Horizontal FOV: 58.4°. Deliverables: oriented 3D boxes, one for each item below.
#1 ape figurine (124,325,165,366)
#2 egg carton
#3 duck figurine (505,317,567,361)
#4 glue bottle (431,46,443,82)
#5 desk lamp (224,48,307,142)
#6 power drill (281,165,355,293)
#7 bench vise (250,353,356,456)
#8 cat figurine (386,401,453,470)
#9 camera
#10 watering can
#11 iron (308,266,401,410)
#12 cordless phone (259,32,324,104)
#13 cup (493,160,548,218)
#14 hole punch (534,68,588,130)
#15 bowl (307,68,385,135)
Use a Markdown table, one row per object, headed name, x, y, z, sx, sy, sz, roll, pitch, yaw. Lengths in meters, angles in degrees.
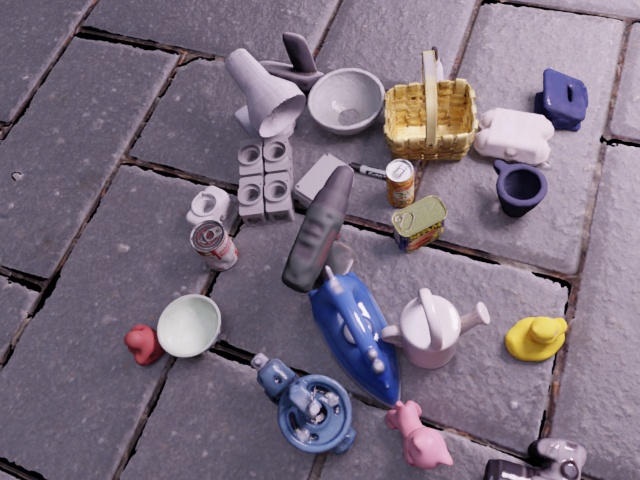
| name | x | y | z | sx | sy | sz | roll | pitch | yaw |
| --- | --- | --- | --- | --- | --- | --- | --- | --- | --- |
| ape figurine | -0.332 | 0.192 | 1.066 | 0.076 | 0.092 | 0.078 | 0 | 64 | 9 |
| egg carton | 0.392 | -0.208 | 1.163 | 0.150 | 0.069 | 0.107 | 13 | 67 | 14 |
| duck figurine | 0.371 | 0.161 | 0.978 | 0.104 | 0.086 | 0.077 | -17 | 63 | 0 |
| glue bottle | 0.235 | -0.339 | 1.192 | 0.037 | 0.173 | 0.078 | -10 | 63 | 4 |
| desk lamp | -0.118 | -0.285 | 1.196 | 0.118 | 0.214 | 0.202 | -38 | 65 | -10 |
| power drill | 0.010 | 0.004 | 1.040 | 0.075 | 0.209 | 0.230 | 20 | 69 | 17 |
| bench vise | -0.044 | 0.260 | 0.917 | 0.207 | 0.220 | 0.121 | 19 | 69 | 17 |
| cat figurine | 0.156 | 0.315 | 0.918 | 0.067 | 0.118 | 0.127 | -29 | 63 | -6 |
| camera | 0.325 | 0.368 | 0.876 | 0.136 | 0.101 | 0.143 | 13 | 67 | 14 |
| watering can | 0.190 | 0.140 | 0.955 | 0.173 | 0.194 | 0.100 | -30 | 64 | -6 |
| iron | 0.069 | 0.164 | 0.991 | 0.118 | 0.142 | 0.258 | -27 | 63 | -5 |
| cordless phone | -0.075 | -0.399 | 1.261 | 0.147 | 0.185 | 0.094 | 15 | 68 | 16 |
| cup | 0.369 | -0.093 | 1.096 | 0.092 | 0.095 | 0.117 | -35 | 64 | -9 |
| hole punch | 0.498 | -0.291 | 1.175 | 0.101 | 0.091 | 0.108 | 4 | 65 | 11 |
| bowl | 0.060 | -0.289 | 1.249 | 0.167 | 0.075 | 0.167 | -3 | 64 | 7 |
